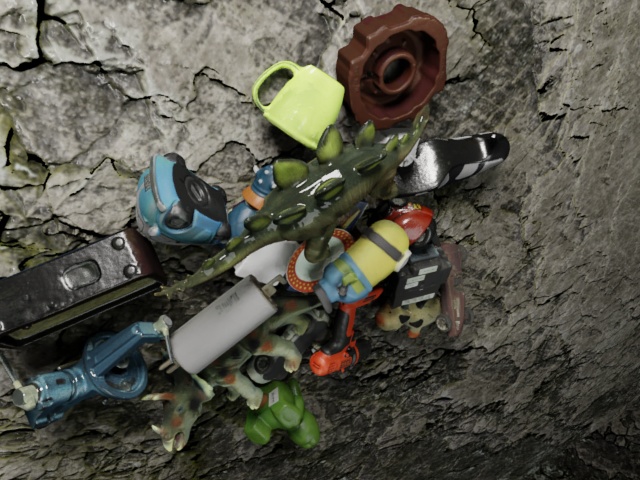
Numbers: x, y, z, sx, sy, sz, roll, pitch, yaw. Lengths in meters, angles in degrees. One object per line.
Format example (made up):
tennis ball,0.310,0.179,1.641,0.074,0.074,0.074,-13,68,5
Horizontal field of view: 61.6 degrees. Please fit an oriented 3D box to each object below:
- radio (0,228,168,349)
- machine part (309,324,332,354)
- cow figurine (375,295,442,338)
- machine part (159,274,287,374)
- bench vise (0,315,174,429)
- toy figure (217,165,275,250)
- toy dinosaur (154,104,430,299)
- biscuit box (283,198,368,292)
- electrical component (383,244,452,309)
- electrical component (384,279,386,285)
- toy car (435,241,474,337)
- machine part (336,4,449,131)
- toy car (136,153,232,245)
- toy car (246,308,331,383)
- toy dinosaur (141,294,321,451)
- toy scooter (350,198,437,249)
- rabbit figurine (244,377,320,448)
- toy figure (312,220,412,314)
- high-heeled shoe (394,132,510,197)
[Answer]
radio,-0.333,0.067,0.727,0.230,0.073,0.131,-25,173,-13
machine part,0.025,0.224,1.155,0.084,0.039,0.138,-49,134,1
cow figurine,0.206,0.144,1.166,0.195,0.086,0.127,-19,132,-23
machine part,-0.155,0.133,0.857,0.243,0.079,0.079,-37,137,-1
bench vise,-0.331,0.186,0.815,0.240,0.129,0.223,-36,153,15
toy figure,-0.105,-0.048,0.822,0.064,0.058,0.154,36,105,-1
toy dinosaur,-0.013,-0.055,0.747,0.471,0.105,0.198,-40,162,-10
biscuit box,-0.002,-0.003,0.924,0.059,0.063,0.202,11,119,-40
electrical component,0.188,0.066,1.039,0.115,0.058,0.134,-13,141,-16
electrical component,0.156,0.066,1.095,0.063,0.021,0.094,15,139,-37
toy car,0.281,0.103,1.133,0.089,0.053,0.202,-7,90,-38
machine part,0.105,-0.249,0.788,0.179,0.056,0.179,-17,134,-18
toy car,-0.200,-0.042,0.750,0.103,0.109,0.161,-24,152,19
toy car,-0.060,0.210,1.075,0.202,0.056,0.073,-44,142,4
toy dinosaur,-0.142,0.181,0.959,0.405,0.131,0.192,-49,120,-3
toy scooter,0.107,-0.015,0.957,0.184,0.075,0.135,-40,112,22
rabbit figurine,-0.073,0.373,1.136,0.121,0.159,0.170,-39,118,6
toy figure,0.068,0.042,0.874,0.180,0.082,0.089,-34,129,-3
high-heeled shoe,0.226,-0.131,0.977,0.249,0.086,0.145,-22,169,10
